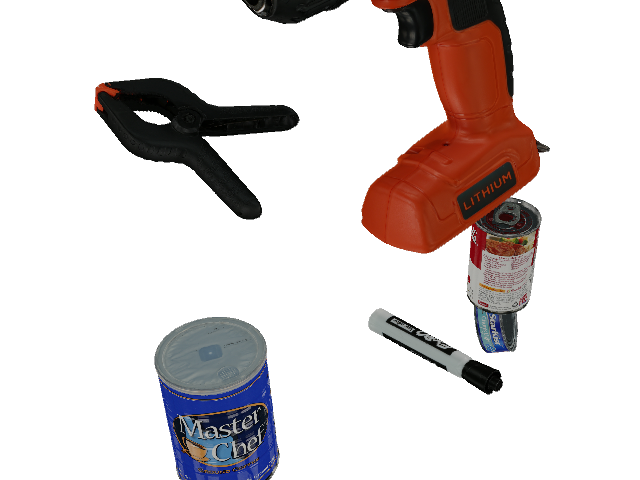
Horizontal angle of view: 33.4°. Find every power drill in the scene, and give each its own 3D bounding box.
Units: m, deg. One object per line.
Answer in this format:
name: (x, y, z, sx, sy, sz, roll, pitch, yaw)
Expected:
power drill: (0.047, -0.090, 0.517, 0.184, 0.187, 0.057, -33, 42, -29)

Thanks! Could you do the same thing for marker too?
marker: (0.084, 0.082, 0.789, 0.020, 0.020, 0.121, 0, 20, -46)

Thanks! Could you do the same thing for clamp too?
clamp: (-0.102, -0.097, 0.898, 0.171, 0.120, 0.039, 29, -41, 1)

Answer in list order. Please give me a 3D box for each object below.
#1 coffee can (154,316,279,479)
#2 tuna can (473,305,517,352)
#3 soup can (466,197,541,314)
coffee can: (-0.095, 0.158, 1.007, 0.103, 0.140, 0.103, -3, 35, 2)
tuna can: (0.211, 0.092, 1.283, 0.034, 0.086, 0.086, -8, -3, 22)
soup can: (0.186, 0.016, 1.087, 0.068, 0.102, 0.068, -1, 36, 0)
